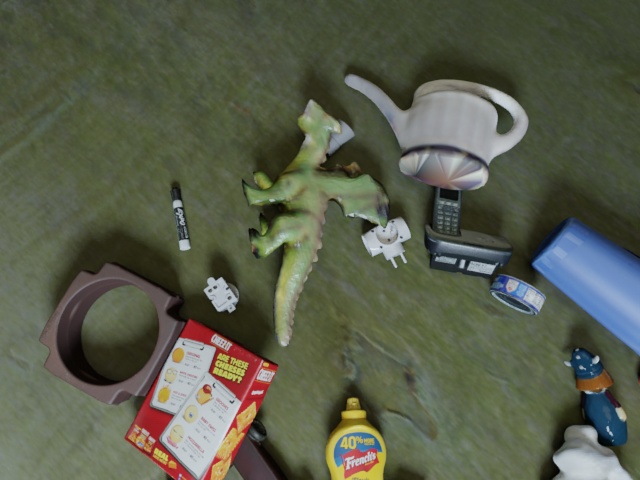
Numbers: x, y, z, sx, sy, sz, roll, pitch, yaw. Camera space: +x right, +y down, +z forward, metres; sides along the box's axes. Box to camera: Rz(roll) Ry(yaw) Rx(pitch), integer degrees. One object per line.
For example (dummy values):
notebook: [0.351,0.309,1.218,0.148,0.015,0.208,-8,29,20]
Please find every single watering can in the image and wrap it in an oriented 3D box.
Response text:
watering can: [0.193,-0.207,0.936,0.348,0.229,0.102,11,-27,13]

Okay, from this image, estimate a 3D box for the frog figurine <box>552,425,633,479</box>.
frog figurine: [0.408,0.378,0.794,0.136,0.163,0.120,-25,-50,19]

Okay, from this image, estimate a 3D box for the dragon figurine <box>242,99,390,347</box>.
dragon figurine: [0.003,-0.045,0.889,0.243,0.414,0.121,-13,-12,2]
